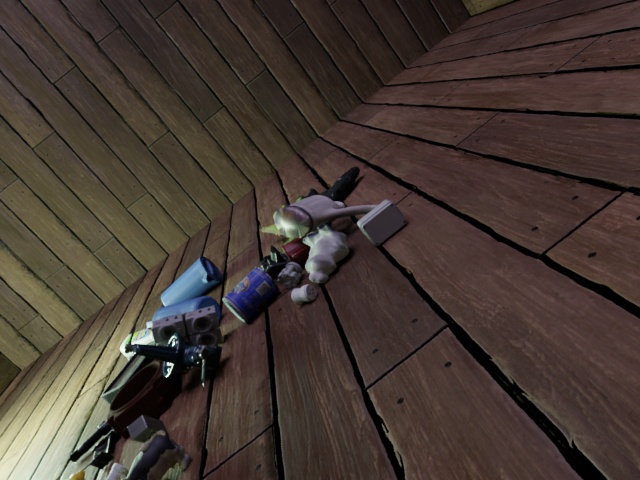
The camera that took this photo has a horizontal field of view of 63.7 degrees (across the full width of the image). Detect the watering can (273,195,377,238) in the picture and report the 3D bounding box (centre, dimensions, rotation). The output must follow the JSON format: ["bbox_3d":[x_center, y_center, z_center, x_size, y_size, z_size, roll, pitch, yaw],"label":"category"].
[{"bbox_3d":[0.005,-0.081,1.608,0.347,0.103,0.227,4,21,41],"label":"watering can"}]

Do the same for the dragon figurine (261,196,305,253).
[{"bbox_3d":[-0.115,-0.023,1.871,0.405,0.121,0.248,-26,29,39],"label":"dragon figurine"}]

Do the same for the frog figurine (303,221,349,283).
[{"bbox_3d":[0.021,0.048,1.452,0.136,0.121,0.163,-23,57,21],"label":"frog figurine"}]
